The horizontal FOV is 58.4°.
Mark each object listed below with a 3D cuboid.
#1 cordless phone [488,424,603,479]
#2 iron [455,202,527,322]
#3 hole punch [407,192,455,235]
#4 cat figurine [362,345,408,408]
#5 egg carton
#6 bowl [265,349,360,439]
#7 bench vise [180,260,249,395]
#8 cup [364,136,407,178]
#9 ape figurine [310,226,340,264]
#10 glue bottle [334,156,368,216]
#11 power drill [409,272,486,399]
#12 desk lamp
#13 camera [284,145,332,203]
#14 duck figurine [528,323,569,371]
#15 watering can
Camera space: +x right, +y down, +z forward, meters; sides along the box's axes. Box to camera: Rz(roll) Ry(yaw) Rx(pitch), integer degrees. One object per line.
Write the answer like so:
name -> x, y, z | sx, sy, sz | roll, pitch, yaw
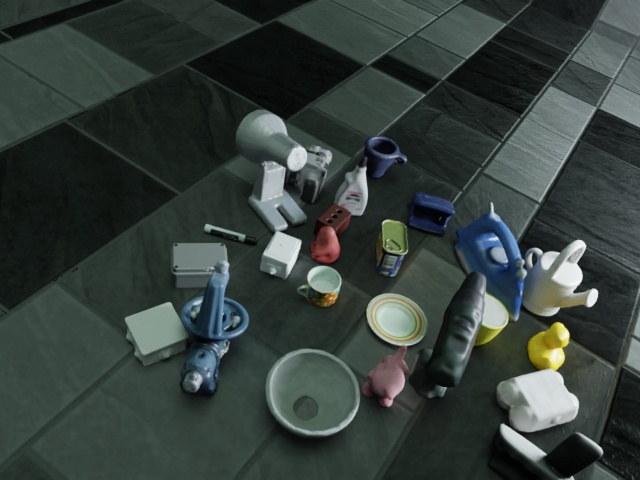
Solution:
cordless phone -> 0.382, 0.353, 0.973 | 0.147, 0.185, 0.094 | 33, 48, 17
iron -> 0.413, 0.042, 1.307 | 0.119, 0.141, 0.258 | -5, 49, -19
hole punch -> 0.275, -0.081, 1.423 | 0.108, 0.091, 0.101 | 16, 45, 1
cat figurine -> 0.129, 0.247, 1.054 | 0.067, 0.118, 0.128 | 29, 47, 13
egg carton -> 0.418, 0.311, 1.104 | 0.151, 0.069, 0.107 | -8, 50, -22
bowl -> -0.017, 0.281, 1.012 | 0.167, 0.075, 0.167 | 8, 46, -8
bench vise -> -0.179, 0.153, 0.989 | 0.122, 0.220, 0.207 | 1, 47, -14
cup -> 0.166, -0.208, 1.512 | 0.117, 0.095, 0.092 | 25, 46, 9
ape figurine -> 0.012, 0.005, 1.271 | 0.076, 0.092, 0.078 | 30, 47, 14
glue bottle -> 0.085, -0.131, 1.362 | 0.078, 0.173, 0.037 | 4, 46, -10
power drill -> 0.239, 0.194, 1.070 | 0.075, 0.208, 0.230 | 23, 46, 7
desk lamp -> -0.103, -0.165, 1.315 | 0.118, 0.213, 0.202 | -23, 56, -31
camera -> -0.050, -0.184, 1.427 | 0.137, 0.101, 0.143 | 17, 45, 1
duck figurine -> 0.486, 0.218, 1.198 | 0.077, 0.086, 0.105 | 26, 46, 10
watering can -> 0.532, 0.078, 1.267 | 0.172, 0.194, 0.101 | 33, 48, 17
